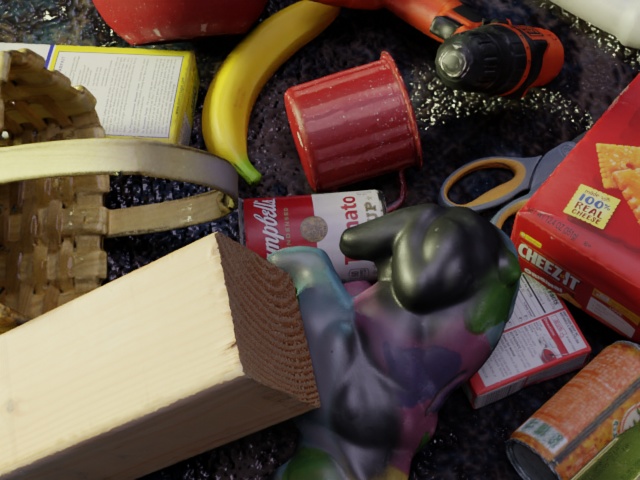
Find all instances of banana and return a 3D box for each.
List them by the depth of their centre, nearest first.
[{"bbox_3d":[-0.046,-0.127,0.846,0.069,0.037,0.197,22,63,0],"label":"banana"}]

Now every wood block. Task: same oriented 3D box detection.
[{"bbox_3d":[-0.116,0.085,0.639,0.206,0.090,0.091,-24,61,20],"label":"wood block"}]

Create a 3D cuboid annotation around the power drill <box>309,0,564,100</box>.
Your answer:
[{"bbox_3d":[0.081,-0.166,0.808,0.188,0.057,0.184,35,23,21],"label":"power drill"}]

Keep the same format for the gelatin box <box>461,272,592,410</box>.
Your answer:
[{"bbox_3d":[0.130,0.066,0.733,0.089,0.030,0.073,-20,60,-10],"label":"gelatin box"}]

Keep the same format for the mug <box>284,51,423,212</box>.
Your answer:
[{"bbox_3d":[0.026,-0.072,0.790,0.081,0.093,0.117,-17,97,-4],"label":"mug"}]

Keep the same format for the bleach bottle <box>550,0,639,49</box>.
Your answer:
[{"bbox_3d":[0.228,-0.235,0.889,0.251,0.068,0.102,38,69,18],"label":"bleach bottle"}]

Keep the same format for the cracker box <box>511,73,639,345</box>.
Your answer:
[{"bbox_3d":[0.256,-0.028,0.726,0.164,0.072,0.213,35,66,21],"label":"cracker box"}]

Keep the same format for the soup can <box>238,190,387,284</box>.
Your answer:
[{"bbox_3d":[-0.005,0.001,0.751,0.102,0.068,0.068,-4,60,-3],"label":"soup can"}]

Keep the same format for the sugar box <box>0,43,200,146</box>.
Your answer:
[{"bbox_3d":[-0.188,-0.104,0.828,0.176,0.048,0.093,3,60,7],"label":"sugar box"}]

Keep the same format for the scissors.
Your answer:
[{"bbox_3d":[0.189,-0.046,0.806,0.201,0.016,0.096,-18,63,-9],"label":"scissors"}]

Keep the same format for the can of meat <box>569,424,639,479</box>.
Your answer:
[{"bbox_3d":[0.193,0.170,0.635,0.102,0.058,0.084,-37,100,-19],"label":"can of meat"}]

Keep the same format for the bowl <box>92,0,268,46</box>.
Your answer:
[{"bbox_3d":[-0.106,-0.185,0.837,0.162,0.162,0.055,-7,99,-3],"label":"bowl"}]
